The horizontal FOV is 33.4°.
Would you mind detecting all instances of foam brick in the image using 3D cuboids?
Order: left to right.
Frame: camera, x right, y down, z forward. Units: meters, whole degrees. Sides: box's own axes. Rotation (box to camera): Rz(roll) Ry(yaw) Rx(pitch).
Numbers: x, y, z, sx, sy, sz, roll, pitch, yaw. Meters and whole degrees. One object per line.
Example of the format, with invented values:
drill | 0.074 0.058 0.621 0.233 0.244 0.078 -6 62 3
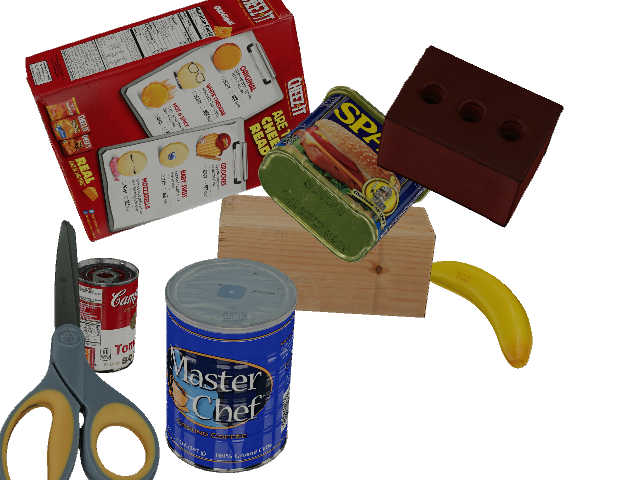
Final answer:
foam brick | 0.076 -0.054 0.550 0.078 0.053 0.051 27 -22 13

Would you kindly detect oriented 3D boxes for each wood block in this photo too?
wood block | 0.002 0.015 1.061 0.206 0.091 0.090 4 20 -4

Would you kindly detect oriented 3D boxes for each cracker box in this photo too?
cracker box | -0.121 -0.107 0.901 0.213 0.164 0.072 -20 47 -10

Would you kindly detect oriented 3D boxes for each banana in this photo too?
banana | 0.169 0.068 1.118 0.069 0.037 0.198 -36 39 -13

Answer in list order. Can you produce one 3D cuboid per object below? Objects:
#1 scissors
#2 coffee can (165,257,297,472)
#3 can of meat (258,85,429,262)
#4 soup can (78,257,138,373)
scissors | -0.130 0.071 0.622 0.096 0.201 0.016 15 -44 -7
coffee can | -0.073 0.099 0.857 0.103 0.140 0.103 3 29 -2
can of meat | 0.018 -0.046 0.747 0.083 0.102 0.058 -46 -6 -37
soup can | -0.225 0.078 1.105 0.068 0.102 0.068 6 20 -2
